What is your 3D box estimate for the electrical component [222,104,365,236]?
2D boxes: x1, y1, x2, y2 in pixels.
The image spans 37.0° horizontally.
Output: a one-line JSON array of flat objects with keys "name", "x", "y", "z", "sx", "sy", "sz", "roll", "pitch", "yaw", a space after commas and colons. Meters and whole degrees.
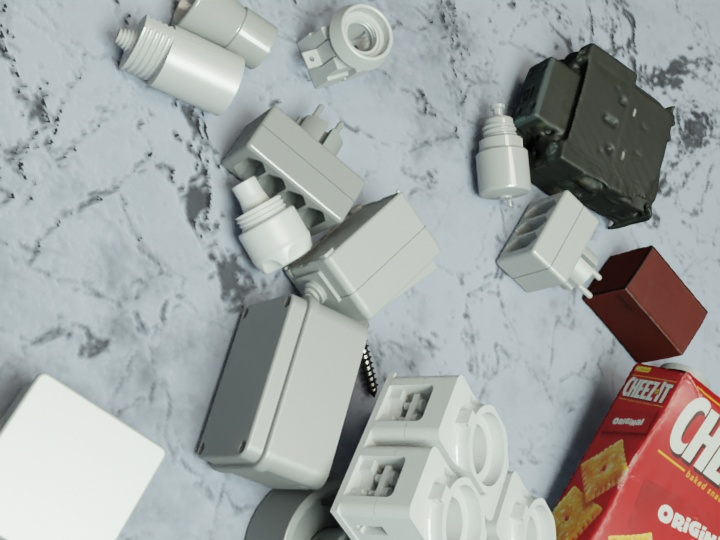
[{"name": "electrical component", "x": -0.037, "y": -0.081, "z": 0.741, "sx": 0.083, "sy": 0.047, "sz": 0.075, "roll": 39, "pitch": 63, "yaw": -17}]

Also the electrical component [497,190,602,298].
[{"name": "electrical component", "x": 0.159, "y": -0.010, "z": 0.839, "sx": 0.077, "sy": 0.047, "sz": 0.065, "roll": 41, "pitch": 63, "yaw": -16}]

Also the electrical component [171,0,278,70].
[{"name": "electrical component", "x": -0.089, "y": -0.166, "z": 0.733, "sx": 0.065, "sy": 0.044, "sz": 0.044, "roll": 30, "pitch": 66, "yaw": -27}]

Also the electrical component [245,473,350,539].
[{"name": "electrical component", "x": -0.014, "y": 0.184, "z": 0.691, "sx": 0.108, "sy": 0.060, "sz": 0.108, "roll": 7, "pitch": 76, "yaw": -29}]

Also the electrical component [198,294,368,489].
[{"name": "electrical component", "x": -0.050, "y": 0.077, "z": 0.683, "sx": 0.057, "sy": 0.078, "sz": 0.113, "roll": 26, "pitch": 68, "yaw": -26}]

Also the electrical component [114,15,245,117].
[{"name": "electrical component", "x": -0.122, "y": -0.137, "z": 0.706, "sx": 0.081, "sy": 0.043, "sz": 0.043, "roll": 22, "pitch": 70, "yaw": -25}]

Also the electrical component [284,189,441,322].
[{"name": "electrical component", "x": 0.000, "y": 0.000, "z": 0.736, "sx": 0.096, "sy": 0.062, "sz": 0.061, "roll": -43, "pitch": 104, "yaw": -30}]

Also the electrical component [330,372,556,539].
[{"name": "electrical component", "x": 0.065, "y": 0.166, "z": 0.685, "sx": 0.186, "sy": 0.060, "sz": 0.105, "roll": 60, "pitch": 40, "yaw": -34}]

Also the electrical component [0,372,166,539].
[{"name": "electrical component", "x": -0.175, "y": 0.120, "z": 0.618, "sx": 0.100, "sy": 0.048, "sz": 0.099, "roll": 37, "pitch": 64, "yaw": -18}]

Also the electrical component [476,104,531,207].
[{"name": "electrical component", "x": 0.109, "y": -0.089, "z": 0.831, "sx": 0.040, "sy": 0.040, "sz": 0.078, "roll": 2, "pitch": 79, "yaw": -30}]

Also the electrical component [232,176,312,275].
[{"name": "electrical component", "x": -0.063, "y": -0.032, "z": 0.718, "sx": 0.043, "sy": 0.043, "sz": 0.062, "roll": -33, "pitch": 96, "yaw": -31}]

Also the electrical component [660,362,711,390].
[{"name": "electrical component", "x": 0.247, "y": 0.120, "z": 0.865, "sx": 0.043, "sy": 0.043, "sz": 0.081, "roll": 40, "pitch": 63, "yaw": -17}]

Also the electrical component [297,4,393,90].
[{"name": "electrical component", "x": -0.008, "y": -0.160, "z": 0.769, "sx": 0.066, "sy": 0.055, "sz": 0.048, "roll": -23, "pitch": 91, "yaw": -32}]
